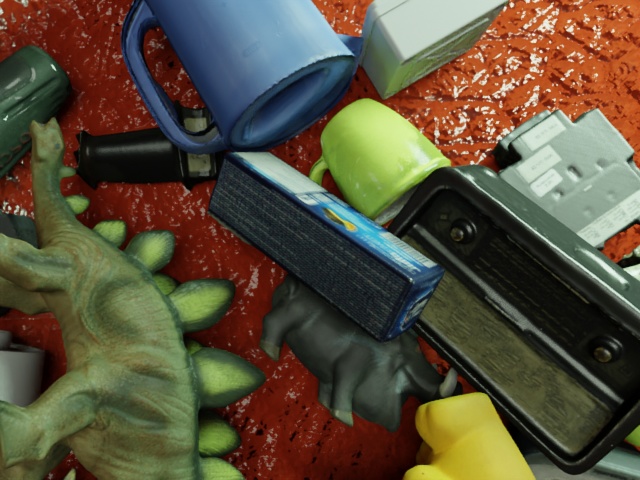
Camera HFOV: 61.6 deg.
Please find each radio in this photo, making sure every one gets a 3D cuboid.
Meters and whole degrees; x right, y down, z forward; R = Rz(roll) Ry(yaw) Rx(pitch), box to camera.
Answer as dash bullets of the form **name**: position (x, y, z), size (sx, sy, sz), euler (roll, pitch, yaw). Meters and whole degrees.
- **radio**: position (0.155, 0.049, 0.424), size (0.230, 0.073, 0.131), euler (43, 121, 19)

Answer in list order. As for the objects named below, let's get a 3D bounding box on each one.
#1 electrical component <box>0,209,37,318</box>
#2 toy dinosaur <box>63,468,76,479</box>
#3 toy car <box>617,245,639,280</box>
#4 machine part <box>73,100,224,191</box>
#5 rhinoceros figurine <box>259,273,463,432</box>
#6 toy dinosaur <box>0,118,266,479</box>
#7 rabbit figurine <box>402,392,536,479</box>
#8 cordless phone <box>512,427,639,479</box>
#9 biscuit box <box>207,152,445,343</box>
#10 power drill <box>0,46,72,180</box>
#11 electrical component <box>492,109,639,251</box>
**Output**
- **electrical component**: position (-0.299, 0.006, 0.493), size (0.075, 0.048, 0.119), euler (-26, 88, -2)
- **toy dinosaur**: position (-0.193, 0.371, 0.435), size (0.192, 0.131, 0.404), euler (-25, 92, -2)
- **toy car**: position (0.282, 0.032, 0.478), size (0.202, 0.073, 0.056), euler (-24, 84, -2)
- **machine part**: position (-0.158, -0.083, 0.506), size (0.139, 0.039, 0.084), euler (-9, 94, -3)
- **rhinoceros figurine**: position (0.034, 0.103, 0.478), size (0.190, 0.073, 0.112), euler (34, 76, 4)
- **toy dinosaur**: position (-0.143, 0.116, 0.406), size (0.198, 0.105, 0.471), euler (-8, 74, -38)
- **rabbit figurine**: position (0.074, 0.218, 0.394), size (0.173, 0.121, 0.162), euler (-13, 57, -9)
- **cordless phone**: position (0.210, 0.256, 0.459), size (0.147, 0.089, 0.184), euler (15, 90, 1)
- **biscuit box**: position (-0.001, -0.001, 0.444), size (0.203, 0.059, 0.062), euler (36, 117, 25)
- **power drill**: position (-0.322, -0.106, 0.420), size (0.086, 0.207, 0.232), euler (31, 67, 28)
- **electrical component**: position (0.223, -0.051, 0.489), size (0.115, 0.058, 0.134), euler (-32, 77, -4)
